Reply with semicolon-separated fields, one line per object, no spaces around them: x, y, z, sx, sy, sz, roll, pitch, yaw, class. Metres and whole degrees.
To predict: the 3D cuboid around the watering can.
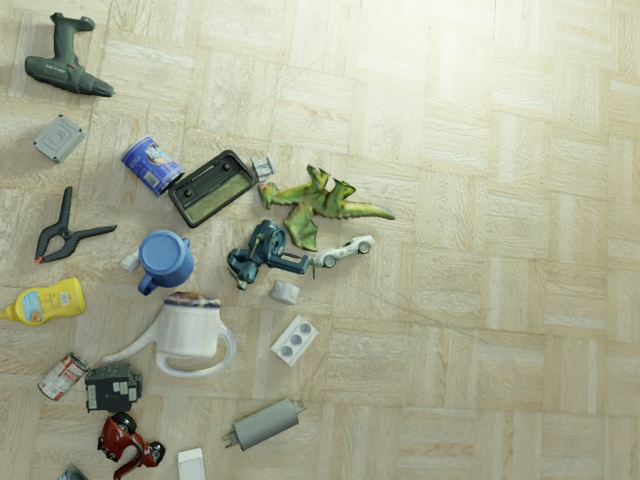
-0.395;0.248;1.374;0.347;0.103;0.226;6;81;-5;watering can

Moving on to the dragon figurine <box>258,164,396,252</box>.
0.005;-0.078;1.540;0.409;0.123;0.242;31;94;-8;dragon figurine
